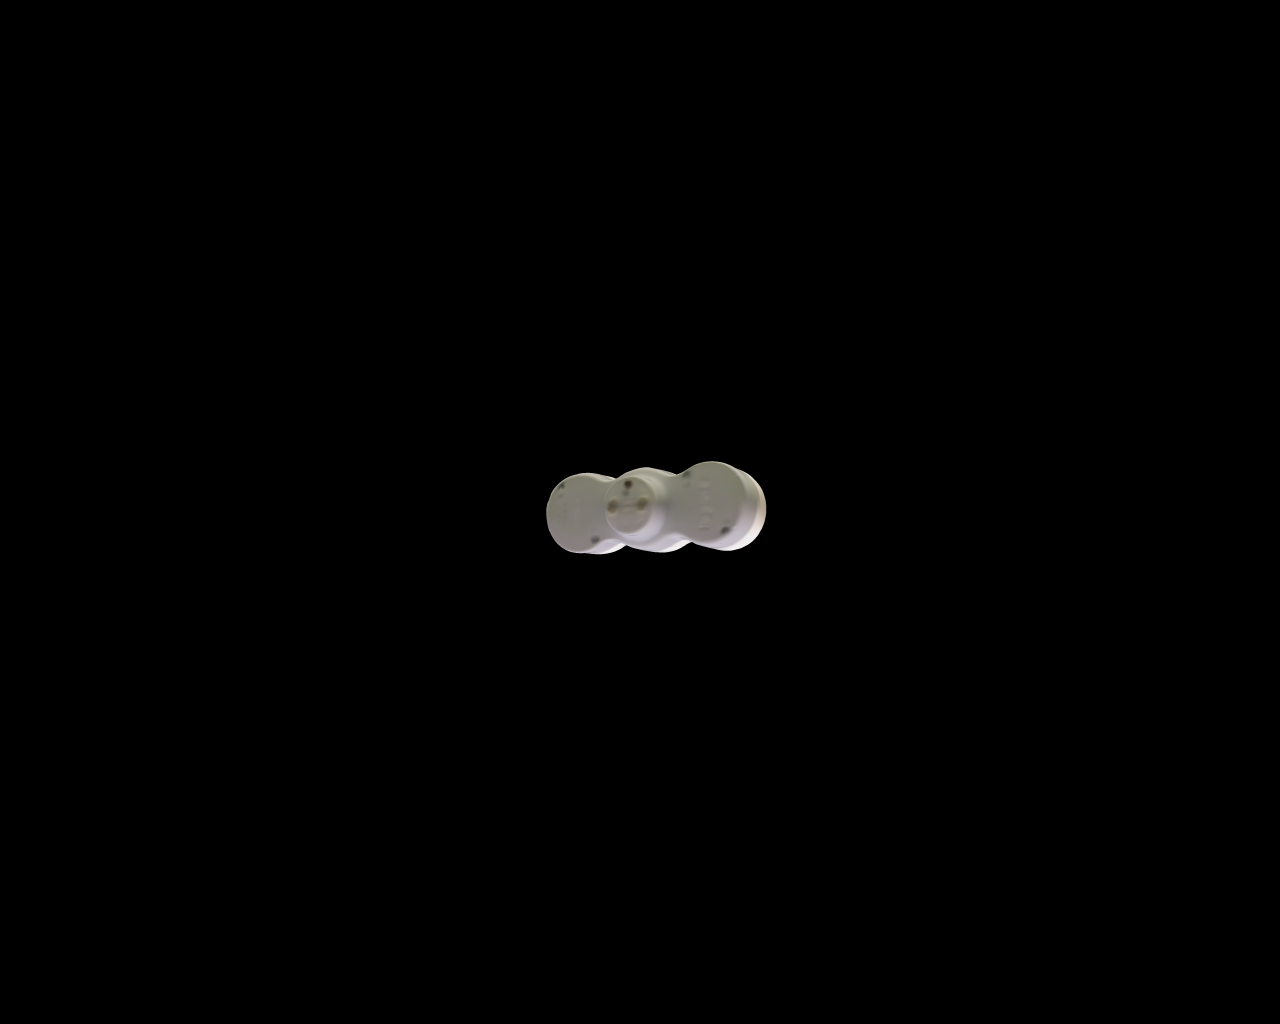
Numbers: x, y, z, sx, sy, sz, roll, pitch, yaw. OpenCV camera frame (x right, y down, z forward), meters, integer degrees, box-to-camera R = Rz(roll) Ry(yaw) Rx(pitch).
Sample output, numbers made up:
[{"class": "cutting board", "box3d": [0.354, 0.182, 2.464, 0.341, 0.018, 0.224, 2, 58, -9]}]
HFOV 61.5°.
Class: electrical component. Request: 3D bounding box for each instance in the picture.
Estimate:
[{"class": "electrical component", "box3d": [0.001, -0.003, 0.650, 0.138, 0.052, 0.074, -3, -7, 26]}]
